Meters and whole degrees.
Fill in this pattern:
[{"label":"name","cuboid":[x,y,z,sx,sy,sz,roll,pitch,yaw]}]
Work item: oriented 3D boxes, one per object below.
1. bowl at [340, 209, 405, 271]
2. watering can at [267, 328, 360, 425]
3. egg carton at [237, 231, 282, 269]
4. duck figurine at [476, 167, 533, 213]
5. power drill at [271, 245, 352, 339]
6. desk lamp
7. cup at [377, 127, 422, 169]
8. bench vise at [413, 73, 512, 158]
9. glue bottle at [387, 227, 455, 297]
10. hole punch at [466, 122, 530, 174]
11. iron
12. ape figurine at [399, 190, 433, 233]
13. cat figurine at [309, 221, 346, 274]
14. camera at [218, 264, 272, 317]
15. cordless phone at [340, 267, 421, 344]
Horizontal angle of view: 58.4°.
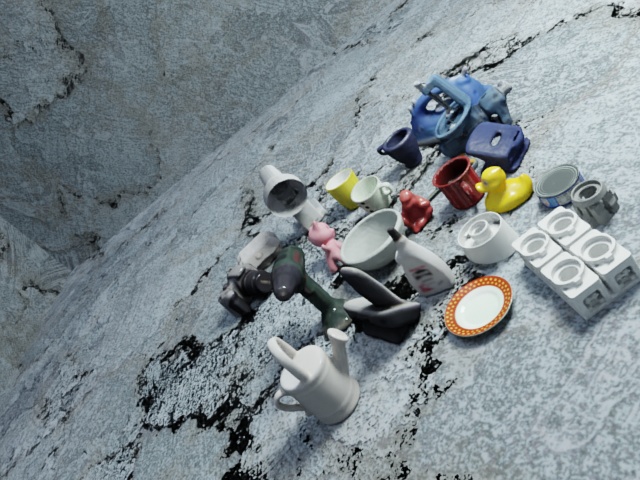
[{"label":"bowl","cuboid":[0.131,0.012,1.293,0.167,0.075,0.167,-34,27,20]},{"label":"watering can","cuboid":[-0.018,0.234,1.031,0.173,0.194,0.100,-52,27,-18]},{"label":"egg carton","cuboid":[-0.181,0.043,1.711,0.150,0.069,0.107,-43,25,1]},{"label":"duck figurine","cuboid":[0.359,-0.110,1.133,0.104,0.086,0.077,-26,31,33]},{"label":"power drill","cuboid":[-0.025,0.111,1.214,0.075,0.209,0.229,-38,26,12]},{"label":"desk lamp","cuboid":[-0.087,-0.119,1.652,0.118,0.214,0.202,-42,25,3]},{"label":"cup","cuboid":[0.216,-0.232,1.520,0.117,0.095,0.092,-20,34,40]},{"label":"bench vise","cuboid":[0.332,-0.325,1.347,0.207,0.220,0.121,-40,26,8]},{"label":"glue bottle","cuboid":[0.178,0.036,1.073,0.078,0.173,0.037,-27,30,30]},{"label":"hole punch","cuboid":[0.384,-0.206,1.238,0.100,0.091,0.109,-7,44,52]},{"label":"iron","cuboid":[0.316,-0.347,1.495,0.257,0.142,0.119,-21,33,39]},{"label":"ape figurine","cuboid":[0.209,-0.075,1.292,0.077,0.092,0.076,-26,31,33]},{"label":"cat figurine","cuboid":[0.013,0.005,1.427,0.067,0.118,0.127,-38,26,12]},{"label":"camera","cuboid":[-0.201,0.126,1.576,0.136,0.101,0.143,-9,42,50]},{"label":"cordless phone","cuboid":[0.088,0.103,1.086,0.147,0.185,0.094,-2,47,54]}]
